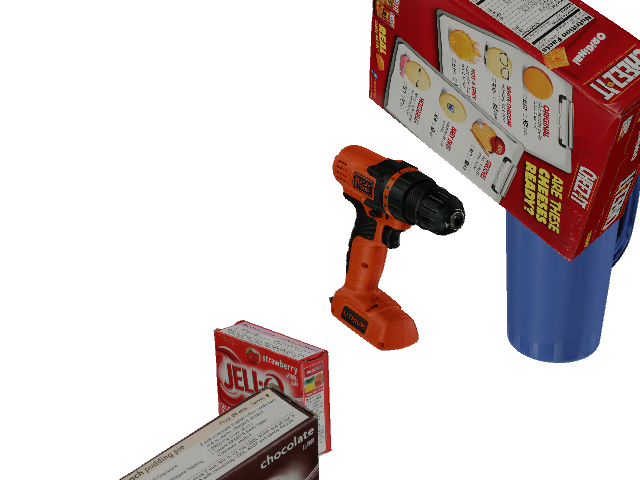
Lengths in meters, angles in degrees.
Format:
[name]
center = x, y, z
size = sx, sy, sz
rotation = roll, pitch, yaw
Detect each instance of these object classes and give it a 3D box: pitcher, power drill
[pitcher]
center = 0.282, 0.010, 1.220
size = 0.149, 0.243, 0.144
rotation = 5, 26, 15
[power drill]
center = 0.072, 0.012, 1.076
size = 0.057, 0.188, 0.185
rotation = -8, 26, -31

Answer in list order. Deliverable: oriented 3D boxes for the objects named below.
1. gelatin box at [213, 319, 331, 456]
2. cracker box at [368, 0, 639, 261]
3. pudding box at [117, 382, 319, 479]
[gelatin box]
center = -0.034, 0.100, 0.718
size = 0.089, 0.073, 0.030
rotation = 15, 23, 43
[cracker box]
center = 0.131, -0.111, 0.753
size = 0.072, 0.214, 0.164
rotation = -38, -26, -21
[pudding box]
center = -0.051, 0.132, 0.498
size = 0.039, 0.090, 0.113
rotation = 30, 47, 35
